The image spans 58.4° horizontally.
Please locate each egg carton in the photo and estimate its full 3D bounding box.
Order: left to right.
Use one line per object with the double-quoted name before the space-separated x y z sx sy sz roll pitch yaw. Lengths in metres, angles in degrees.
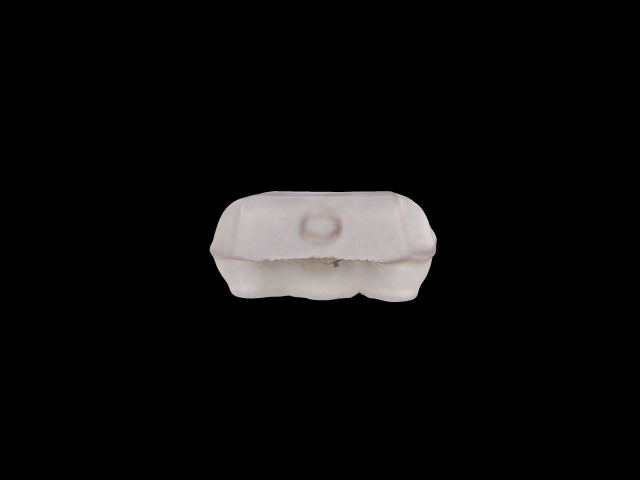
"egg carton" 0.004 0.001 0.400 0.150 0.069 0.107 1 7 5
